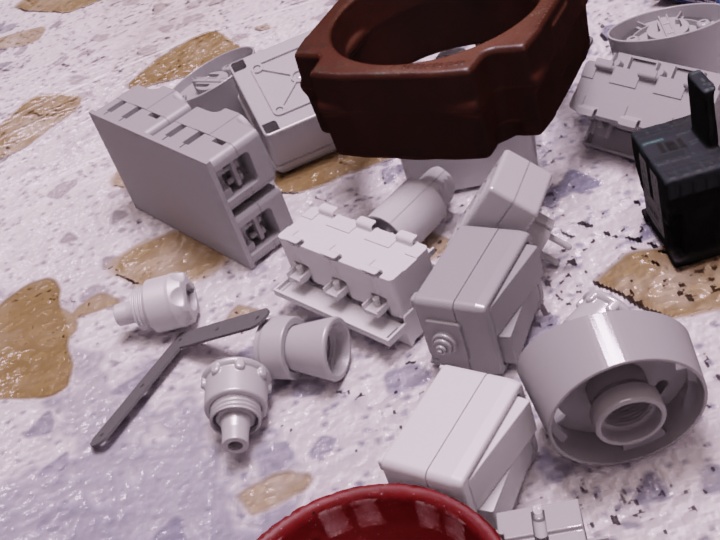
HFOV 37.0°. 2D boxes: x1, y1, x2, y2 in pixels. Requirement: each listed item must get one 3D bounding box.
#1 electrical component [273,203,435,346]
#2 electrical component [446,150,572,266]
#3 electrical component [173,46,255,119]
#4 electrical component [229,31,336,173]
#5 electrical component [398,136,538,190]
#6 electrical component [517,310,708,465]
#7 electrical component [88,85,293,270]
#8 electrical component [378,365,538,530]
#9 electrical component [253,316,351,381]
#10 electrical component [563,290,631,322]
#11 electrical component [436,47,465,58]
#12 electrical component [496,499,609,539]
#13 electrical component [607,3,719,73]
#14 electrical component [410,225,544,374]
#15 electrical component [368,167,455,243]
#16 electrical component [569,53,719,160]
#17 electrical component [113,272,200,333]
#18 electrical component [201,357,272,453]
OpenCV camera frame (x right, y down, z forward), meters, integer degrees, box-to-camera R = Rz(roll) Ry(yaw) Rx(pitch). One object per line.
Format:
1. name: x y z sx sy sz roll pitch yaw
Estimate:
1. electrical component: 0.000 0.000 0.779 0.121 0.063 0.079 22 53 42
2. electrical component: 0.113 -0.028 0.762 0.076 0.083 0.047 29 48 -1
3. electrical component: -0.142 -0.177 1.066 0.099 0.064 0.099 -12 37 10
4. electrical component: -0.050 -0.158 0.986 0.109 0.056 0.108 -24 54 -6
5. electrical component: 0.089 -0.120 0.895 0.109 0.056 0.108 -10 38 13
6. electrical component: 0.143 0.063 0.609 0.099 0.099 0.064 -16 43 5
7. electrical component: -0.141 -0.086 0.916 0.060 0.105 0.186 -39 41 -24
8. electrical component: 0.065 0.103 0.620 0.061 0.061 0.096 10 46 33
9. electrical component: -0.040 0.054 0.744 0.055 0.045 0.045 -1 41 25
10. electrical component: 0.143 0.047 0.672 0.062 0.048 0.048 -42 42 -17
11. electrical component: 0.097 -0.173 0.970 0.055 0.048 0.066 27 57 35
12. electrical component: 0.098 0.154 0.555 0.066 0.048 0.055 -13 30 10
13. electrical component: 0.260 -0.191 0.901 0.099 0.064 0.099 -13 37 10
14. electrical component: 0.081 0.024 0.713 0.061 0.061 0.096 7 44 32
15. electrical component: 0.044 -0.048 0.836 0.043 0.043 0.081 18 51 40
16. electrical component: 0.227 -0.122 0.819 0.121 0.063 0.078 26 97 44
17. electrical component: -0.159 0.028 0.832 0.062 0.043 0.043 -14 37 9
18. electrical component: -0.083 0.092 0.717 0.048 0.048 0.062 -14 44 8
